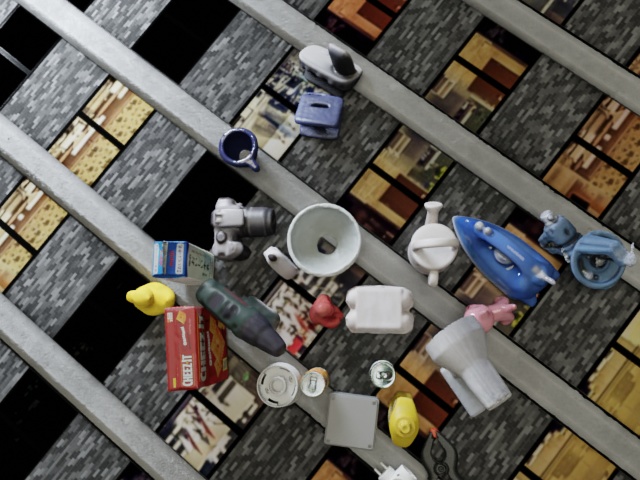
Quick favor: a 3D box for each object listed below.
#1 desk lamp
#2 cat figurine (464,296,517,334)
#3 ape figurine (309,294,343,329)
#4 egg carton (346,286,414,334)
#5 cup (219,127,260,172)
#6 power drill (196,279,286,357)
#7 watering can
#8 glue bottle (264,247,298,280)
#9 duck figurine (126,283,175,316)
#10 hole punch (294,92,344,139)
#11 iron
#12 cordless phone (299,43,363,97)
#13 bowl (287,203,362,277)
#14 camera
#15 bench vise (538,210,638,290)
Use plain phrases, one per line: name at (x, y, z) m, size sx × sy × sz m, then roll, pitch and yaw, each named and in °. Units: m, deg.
desk lamp at (0.308, 0.259, 1.161) m, size 0.118 × 0.213 × 0.203 m, roll -34°, pitch 80°, yaw 0°
cat figurine at (0.357, 0.162, 1.219) m, size 0.127 × 0.118 × 0.067 m, roll -19°, pitch 80°, yaw 3°
ape figurine at (0.010, 0.158, 1.266) m, size 0.076 × 0.092 × 0.078 m, roll -6°, pitch 81°, yaw 5°
egg carton at (0.132, 0.154, 1.267) m, size 0.150 × 0.069 × 0.107 m, roll -1°, pitch 81°, yaw 5°
cup at (-0.172, -0.196, 1.335) m, size 0.092 × 0.095 × 0.117 m, roll -41°, pitch 80°, yaw -1°
power drill at (-0.151, 0.168, 1.221) m, size 0.229 × 0.208 × 0.076 m, roll 34°, pitch 86°, yaw 9°
watering can at (0.238, 0.008, 1.215) m, size 0.101 × 0.194 × 0.173 m, roll -22°, pitch 80°, yaw 2°
glue bottle at (-0.093, 0.045, 1.252) m, size 0.037 × 0.173 × 0.078 m, roll -43°, pitch 80°, yaw -2°
duck figurine at (-0.390, 0.134, 1.311) m, size 0.104 × 0.086 × 0.077 m, roll 5°, pitch 82°, yaw 6°
hole punch at (-0.002, -0.298, 1.336) m, size 0.108 × 0.091 × 0.101 m, roll 8°, pitch 82°, yaw 7°
iron at (0.391, 0.023, 1.225) m, size 0.258 × 0.141 × 0.119 m, roll 41°, pitch 87°, yaw 10°
cordless phone at (0.020, -0.416, 1.304) m, size 0.147 × 0.185 × 0.094 m, roll 28°, pitch 85°, yaw 9°
bowl at (0.012, 0.005, 1.298) m, size 0.167 × 0.075 × 0.167 m, roll -1°, pitch 81°, yaw 5°
camera at (-0.173, -0.026, 1.307) m, size 0.136 × 0.101 × 0.143 m, roll -1°, pitch 81°, yaw 6°
bench vise at (0.541, 0.023, 1.171) m, size 0.207 × 0.220 × 0.121 m, roll 26°, pitch 85°, yaw 9°
